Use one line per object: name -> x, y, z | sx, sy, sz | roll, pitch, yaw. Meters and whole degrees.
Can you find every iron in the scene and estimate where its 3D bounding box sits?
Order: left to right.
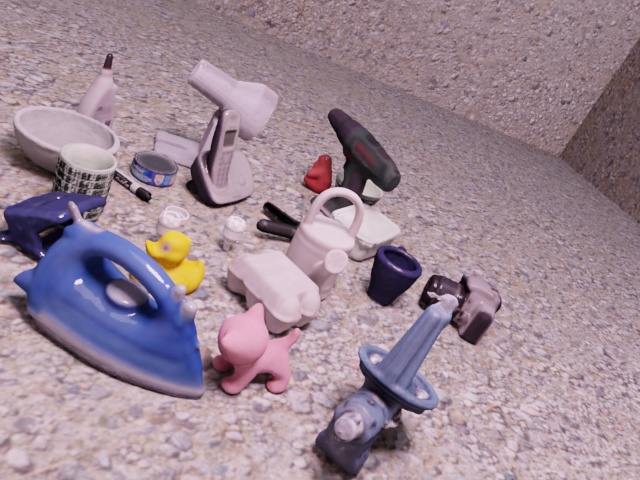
iron -> -0.223, 0.069, 0.681 | 0.258, 0.141, 0.119 | 31, 26, 8

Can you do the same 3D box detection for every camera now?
camera -> 0.275, 0.108, 1.120 | 0.137, 0.101, 0.143 | 27, 26, 0

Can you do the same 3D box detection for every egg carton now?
egg carton -> -0.071, 0.076, 0.891 | 0.150, 0.069, 0.107 | 41, 29, 26

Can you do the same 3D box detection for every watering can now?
watering can -> 0.011, 0.004, 0.957 | 0.101, 0.194, 0.172 | 5, 33, -37

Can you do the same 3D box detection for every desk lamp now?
desk lamp -> -0.216, -0.251, 1.188 | 0.204, 0.213, 0.117 | 16, 28, -22

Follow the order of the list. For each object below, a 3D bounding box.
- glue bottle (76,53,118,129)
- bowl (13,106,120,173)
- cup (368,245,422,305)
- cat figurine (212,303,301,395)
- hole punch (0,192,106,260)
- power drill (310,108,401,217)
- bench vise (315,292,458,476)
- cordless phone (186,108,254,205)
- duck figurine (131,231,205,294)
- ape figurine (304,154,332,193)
glue bottle -> -0.416, -0.272, 1.086 | 0.037, 0.173, 0.078 | 34, 27, 14
bowl -> -0.433, -0.157, 0.973 | 0.168, 0.074, 0.167 | 22, 27, -11
cup -> 0.131, 0.066, 1.069 | 0.091, 0.095, 0.118 | 27, 26, 0
cat figurine -> -0.082, 0.133, 0.723 | 0.128, 0.117, 0.067 | 6, 33, -36
hole punch -> -0.367, -0.032, 0.789 | 0.101, 0.091, 0.109 | 30, 26, 6
power drill -> 0.064, -0.152, 1.274 | 0.229, 0.208, 0.076 | 40, 29, 25
bench vise -> 0.098, 0.175, 0.698 | 0.121, 0.219, 0.207 | 28, 26, 3
cordless phone -> -0.170, -0.166, 1.108 | 0.094, 0.185, 0.148 | 34, 27, 15
duck figurine -> -0.212, 0.028, 0.829 | 0.105, 0.086, 0.077 | 9, 31, -32
ape figurine -> 0.002, -0.164, 1.370 | 0.078, 0.092, 0.076 | -2, 38, -44
